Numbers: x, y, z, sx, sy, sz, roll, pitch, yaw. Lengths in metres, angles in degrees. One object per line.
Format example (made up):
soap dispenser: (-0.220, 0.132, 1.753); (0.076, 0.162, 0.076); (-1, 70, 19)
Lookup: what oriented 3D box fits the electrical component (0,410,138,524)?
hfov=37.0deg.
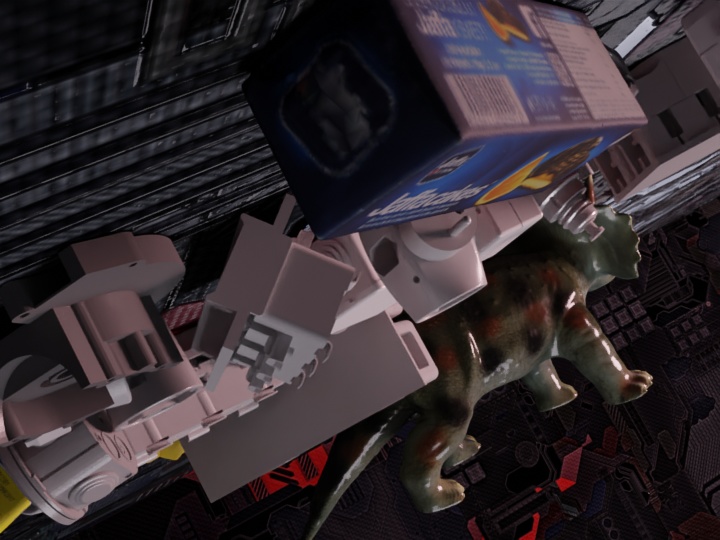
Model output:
electrical component: (-0.167, 0.098, 0.608); (0.051, 0.080, 0.080); (-33, 172, -3)

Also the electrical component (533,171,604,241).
electrical component: (0.134, -0.051, 0.728); (0.040, 0.078, 0.040); (-40, 167, -11)

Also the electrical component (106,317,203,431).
electrical component: (-0.125, 0.058, 0.612); (0.055, 0.047, 0.055); (-28, 172, -4)

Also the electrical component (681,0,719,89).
electrical component: (0.209, -0.128, 0.539); (0.096, 0.061, 0.062); (-22, 169, -40)

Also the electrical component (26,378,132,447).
electrical component: (-0.149, 0.058, 0.537); (0.055, 0.045, 0.045); (-26, 172, -19)

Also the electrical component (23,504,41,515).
electrical component: (-0.241, 0.158, 0.828); (0.055, 0.055, 0.047); (-33, 168, 27)

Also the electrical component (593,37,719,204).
electrical component: (0.242, -0.122, 0.690); (0.186, 0.060, 0.105); (-28, 172, -5)

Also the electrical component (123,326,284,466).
electrical component: (-0.116, 0.078, 0.711); (0.121, 0.063, 0.079); (-24, 171, -32)

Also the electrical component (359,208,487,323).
electrical component: (0.036, -0.021, 0.557); (0.043, 0.077, 0.079); (-25, 172, -24)

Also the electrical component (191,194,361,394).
electrical component: (-0.045, 0.021, 0.547); (0.121, 0.063, 0.078); (128, -17, -71)

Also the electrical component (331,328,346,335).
electrical component: (-0.039, 0.028, 0.740); (0.062, 0.048, 0.048); (-26, 176, 42)

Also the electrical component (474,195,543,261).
electrical component: (0.067, -0.029, 0.726); (0.076, 0.047, 0.083); (-25, 172, -23)

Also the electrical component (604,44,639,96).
electrical component: (0.100, -0.081, 0.526); (0.062, 0.043, 0.043); (-34, 171, 39)

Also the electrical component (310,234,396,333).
electrical component: (0.000, 0.000, 0.671); (0.100, 0.048, 0.100); (-20, 168, -48)

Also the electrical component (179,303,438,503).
electrical component: (-0.048, 0.079, 0.799); (0.186, 0.105, 0.060); (-31, 172, 15)
